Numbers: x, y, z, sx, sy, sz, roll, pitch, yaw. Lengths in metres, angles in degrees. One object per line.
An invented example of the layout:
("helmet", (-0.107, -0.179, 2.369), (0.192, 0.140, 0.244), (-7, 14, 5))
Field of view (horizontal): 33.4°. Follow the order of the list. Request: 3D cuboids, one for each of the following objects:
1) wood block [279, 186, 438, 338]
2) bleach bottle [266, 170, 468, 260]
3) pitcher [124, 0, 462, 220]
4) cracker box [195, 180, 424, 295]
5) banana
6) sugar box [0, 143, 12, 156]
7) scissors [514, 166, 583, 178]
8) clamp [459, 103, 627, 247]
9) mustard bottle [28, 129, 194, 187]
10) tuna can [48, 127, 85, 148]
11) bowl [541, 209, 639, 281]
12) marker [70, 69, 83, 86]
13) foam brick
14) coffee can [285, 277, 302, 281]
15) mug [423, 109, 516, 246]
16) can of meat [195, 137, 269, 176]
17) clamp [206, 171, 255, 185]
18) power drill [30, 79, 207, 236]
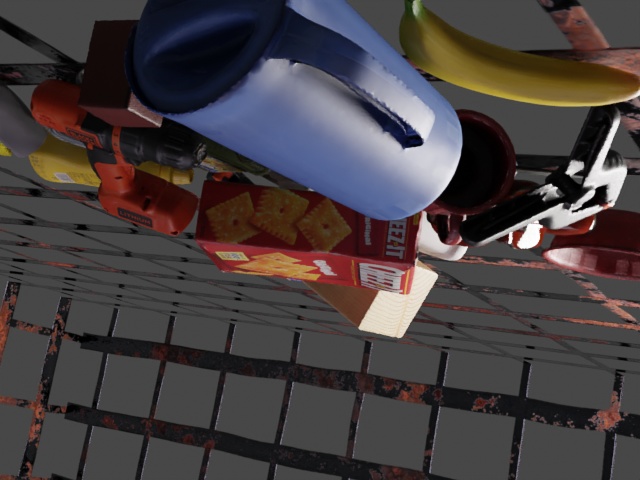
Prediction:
("wood block", (0.026, 0.019, 1.267), (0.206, 0.091, 0.090), (37, -167, 38))
("bleach bottle", (0.051, -0.046, 1.196), (0.250, 0.068, 0.103), (20, 179, -33))
("pitcher", (0.003, -0.097, 0.721), (0.145, 0.149, 0.242), (-32, 145, 25))
("cracker box", (-0.007, 0.001, 1.083), (0.214, 0.072, 0.164), (7, 168, 5))
("banana", (0.132, -0.126, 0.763), (0.197, 0.037, 0.070), (15, 170, -20))
("sugar box", (-0.413, -0.144, 1.202), (0.093, 0.048, 0.176), (10, 171, 5))
("scissors", (0.170, -0.076, 1.052), (0.202, 0.016, 0.096), (3, 168, 34))
("clamp", (0.213, -0.042, 0.948), (0.165, 0.036, 0.209), (-40, 158, 15))
("mustard bottle", (-0.245, -0.090, 1.284), (0.192, 0.058, 0.096), (9, 164, 11))
("tuna can", (-0.251, -0.125, 1.169), (0.086, 0.034, 0.086), (10, 170, 2))
("bowl", (0.334, 0.003, 1.201), (0.162, 0.055, 0.162), (10, 170, 2))
("marker", (-0.246, -0.150, 1.071), (0.020, 0.020, 0.121), (15, 169, -23))
("foam brick", (-0.160, -0.137, 0.889), (0.051, 0.078, 0.053), (4, 168, 26))
("coffee can", (0.029, 0.013, 1.440), (0.140, 0.103, 0.102), (8, 169, 18))
("mug", (0.120, -0.053, 0.965), (0.093, 0.117, 0.081), (1, 176, -9))
("can of meat", (-0.109, -0.103, 1.083), (0.084, 0.057, 0.101), (3, 167, 46))
("clamp", (-0.104, -0.057, 1.336), (0.120, 0.039, 0.171), (22, 162, 29))
("power drill", (-0.178, -0.076, 1.052), (0.185, 0.057, 0.187), (22, 156, 18))
